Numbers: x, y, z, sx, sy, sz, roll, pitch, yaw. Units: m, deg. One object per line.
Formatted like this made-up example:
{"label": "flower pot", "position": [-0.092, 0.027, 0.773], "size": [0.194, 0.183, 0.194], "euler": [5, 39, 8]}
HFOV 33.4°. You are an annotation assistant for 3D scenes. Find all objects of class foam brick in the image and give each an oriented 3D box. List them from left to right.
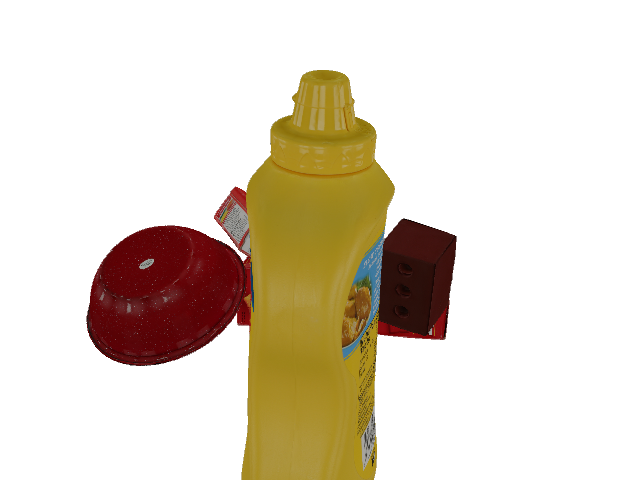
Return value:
{"label": "foam brick", "position": [0.081, 0.031, 0.917], "size": [0.053, 0.078, 0.051], "euler": [17, 37, 23]}

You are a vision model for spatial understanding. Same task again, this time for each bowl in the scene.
{"label": "bowl", "position": [-0.153, 0.038, 0.998], "size": [0.162, 0.162, 0.055], "euler": [0, -43, 20]}

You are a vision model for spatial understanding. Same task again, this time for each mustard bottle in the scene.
{"label": "mustard bottle", "position": [-0.001, 0.025, 0.440], "size": [0.058, 0.192, 0.096], "euler": [8, 25, 11]}

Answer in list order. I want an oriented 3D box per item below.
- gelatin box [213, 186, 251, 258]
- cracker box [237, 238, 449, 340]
{"label": "gelatin box", "position": [-0.020, 0.006, 0.692], "size": [0.089, 0.030, 0.073], "euler": [32, 5, -24]}
{"label": "cracker box", "position": [0.030, 0.046, 1.140], "size": [0.214, 0.072, 0.164], "euler": [4, 15, 7]}
